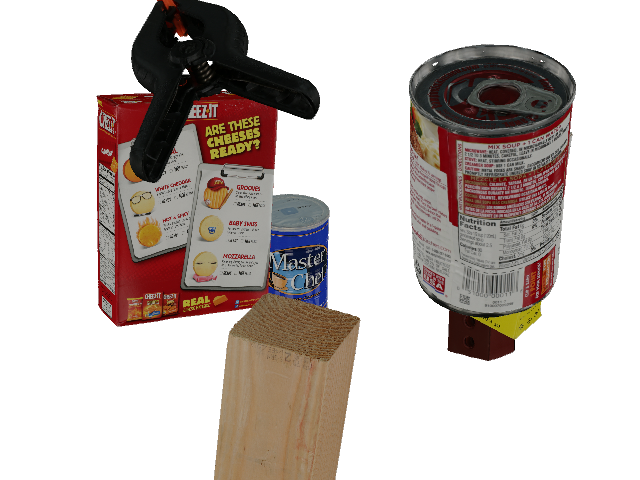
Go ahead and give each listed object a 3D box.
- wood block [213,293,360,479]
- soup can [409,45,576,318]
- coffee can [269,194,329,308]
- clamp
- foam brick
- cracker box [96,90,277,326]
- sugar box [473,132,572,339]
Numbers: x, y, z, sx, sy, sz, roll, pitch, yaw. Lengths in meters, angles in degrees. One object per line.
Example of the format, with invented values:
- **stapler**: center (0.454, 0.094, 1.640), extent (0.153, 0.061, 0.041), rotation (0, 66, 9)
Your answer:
- **wood block**: center (-0.033, 0.163, 0.927), extent (0.090, 0.206, 0.090), rotation (14, 25, 14)
- **soup can**: center (0.074, -0.024, 0.468), extent (0.068, 0.102, 0.068), rotation (-4, 39, 3)
- **coffee can**: center (-0.040, 0.024, 1.389), extent (0.103, 0.140, 0.103), rotation (0, 26, 0)
- **clamp**: center (-0.069, -0.111, 0.689), extent (0.120, 0.171, 0.039), rotation (-12, -43, -2)
- **foam brick**: center (0.166, 0.078, 1.096), extent (0.053, 0.078, 0.051), rotation (10, 17, 40)
- **cracker box**: center (-0.131, -0.035, 1.036), extent (0.163, 0.214, 0.072), rotation (-6, 19, -29)
- **sugar box**: center (0.133, -0.017, 0.828), extent (0.093, 0.176, 0.048), rotation (27, 46, 31)
